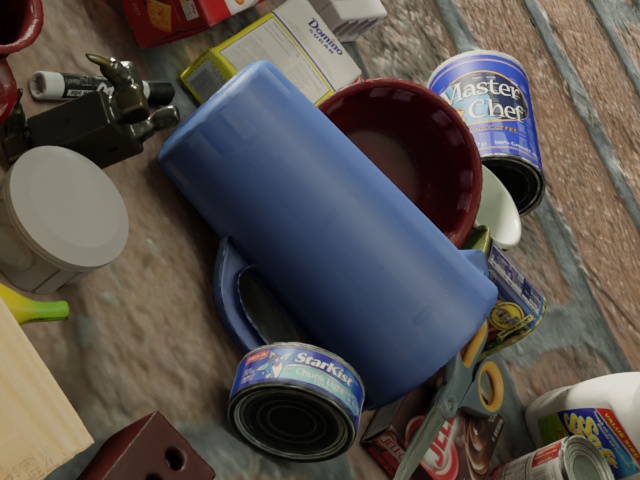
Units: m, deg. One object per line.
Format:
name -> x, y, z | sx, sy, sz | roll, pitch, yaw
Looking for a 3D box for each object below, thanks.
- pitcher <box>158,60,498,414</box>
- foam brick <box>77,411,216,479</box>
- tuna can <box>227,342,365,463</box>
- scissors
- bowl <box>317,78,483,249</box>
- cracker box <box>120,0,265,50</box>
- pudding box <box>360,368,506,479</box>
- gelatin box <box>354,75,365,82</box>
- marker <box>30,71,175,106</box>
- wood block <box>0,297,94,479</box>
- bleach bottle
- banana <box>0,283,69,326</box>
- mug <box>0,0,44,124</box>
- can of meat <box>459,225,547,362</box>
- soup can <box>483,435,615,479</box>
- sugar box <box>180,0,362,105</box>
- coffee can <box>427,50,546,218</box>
pitcher -> -0.005, 0.001, 0.757 | 0.243, 0.145, 0.149 | 47, 24, -7
foam brick -> -0.104, 0.142, 0.581 | 0.053, 0.051, 0.078 | 49, 36, -10
tuna can -> -0.016, 0.106, 0.684 | 0.086, 0.086, 0.033 | 39, 41, -23
scissors -> 0.100, 0.129, 0.776 | 0.096, 0.016, 0.201 | 58, 36, -27
bowl -> 0.046, -0.047, 0.861 | 0.162, 0.162, 0.055 | 49, -8, -10
cracker box -> -0.099, -0.253, 0.827 | 0.164, 0.072, 0.213 | 69, 25, -15
pudding box -> 0.088, 0.146, 0.814 | 0.090, 0.039, 0.113 | 49, 36, -9
gelatin box -> 0.042, -0.096, 0.959 | 0.073, 0.030, 0.089 | 40, 38, -19
marker -> -0.149, -0.106, 0.751 | 0.120, 0.020, 0.020 | -6, 67, -51
wood block -> -0.212, 0.043, 0.498 | 0.206, 0.091, 0.090 | 56, 35, 1
bleach bottle -> 0.236, 0.142, 0.826 | 0.068, 0.251, 0.102 | -18, 74, -12
banana -> -0.220, -0.019, 0.576 | 0.069, 0.037, 0.198 | -38, 95, -40
mug -> -0.217, -0.117, 0.625 | 0.117, 0.082, 0.093 | 58, 35, 2
can of meat -> 0.122, 0.049, 0.877 | 0.084, 0.102, 0.057 | 46, 36, -17
soup can -> 0.164, 0.196, 0.809 | 0.068, 0.102, 0.068 | 29, 43, -32
sugar box -> -0.035, -0.137, 0.887 | 0.093, 0.048, 0.176 | 52, 32, -7
coffee can -> 0.159, -0.099, 1.034 | 0.102, 0.103, 0.140 | 29, 43, -32
